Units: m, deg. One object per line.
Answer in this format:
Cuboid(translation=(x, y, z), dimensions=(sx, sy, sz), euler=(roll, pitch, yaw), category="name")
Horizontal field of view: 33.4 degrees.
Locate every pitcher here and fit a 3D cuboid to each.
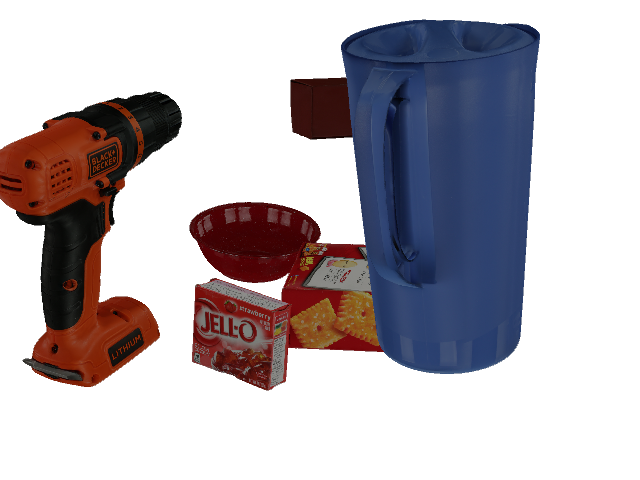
Cuboid(translation=(0.083, -0.028, 0.755), dimensions=(0.149, 0.243, 0.145), euler=(-10, 23, -13), category="pitcher")

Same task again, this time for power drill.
Cuboid(translation=(-0.156, -0.005, 0.766), dimensions=(0.057, 0.188, 0.184), euler=(11, 24, 25), category="power drill")

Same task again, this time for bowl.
Cuboid(translation=(-0.082, 0.008, 1.321), dimensions=(0.162, 0.055, 0.162), euler=(3, 25, -2), category="bowl")

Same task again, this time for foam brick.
Cuboid(translation=(0.016, -0.126, 1.011), dimensions=(0.078, 0.051, 0.053), euler=(-5, 17, -22), category="foam brick")

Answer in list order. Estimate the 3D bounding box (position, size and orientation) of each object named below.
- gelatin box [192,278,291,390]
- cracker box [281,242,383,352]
Cuboid(translation=(-0.070, 0.080, 0.918), dimensions=(0.089, 0.073, 0.030), euler=(16, 21, 32), category="gelatin box")
Cuboid(translation=(0.075, 0.059, 1.092), dimensions=(0.214, 0.072, 0.164), euler=(3, 16, 6), category="cracker box")
